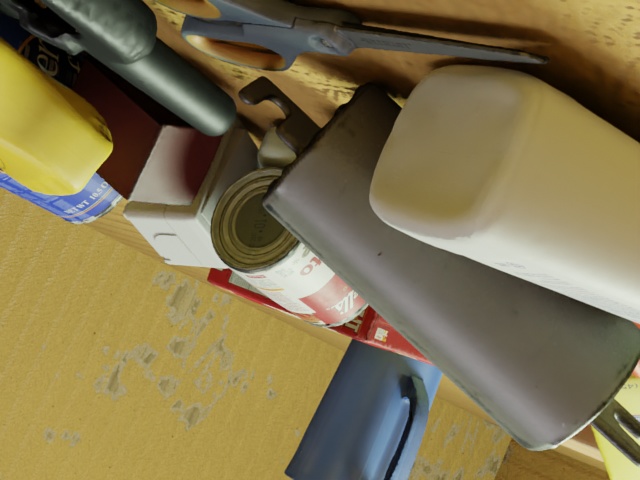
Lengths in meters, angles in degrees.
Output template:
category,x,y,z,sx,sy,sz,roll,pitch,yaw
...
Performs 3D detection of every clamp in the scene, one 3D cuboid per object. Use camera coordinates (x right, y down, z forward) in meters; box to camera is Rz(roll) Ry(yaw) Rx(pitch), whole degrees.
category,x,y,z,sx,sy,sz,roll,pitch,yaw
clamp,-0.106,-0.100,0.486,0.164,0.036,0.210,29,177,-9

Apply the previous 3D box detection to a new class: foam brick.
category,x,y,z,sx,sy,sz,roll,pitch,yaw
foam brick,-0.104,-0.062,0.610,0.078,0.051,0.052,41,-158,28

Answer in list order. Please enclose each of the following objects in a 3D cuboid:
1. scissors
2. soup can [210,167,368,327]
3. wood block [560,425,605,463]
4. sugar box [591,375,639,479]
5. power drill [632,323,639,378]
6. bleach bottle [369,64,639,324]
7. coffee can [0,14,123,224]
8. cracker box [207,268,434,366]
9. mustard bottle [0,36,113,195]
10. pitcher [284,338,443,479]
category,x,y,z,sx,sy,sz,roll,pitch,yaw
scissors,-0.013,-0.089,0.406,0.096,0.016,0.202,29,171,-31
soup can,-0.014,0.006,0.651,0.069,0.068,0.102,20,168,33
wood block,0.248,0.140,0.889,0.206,0.090,0.090,17,169,46
sugar box,0.220,0.118,0.657,0.093,0.048,0.176,-7,133,24
power drill,0.093,0.006,0.583,0.188,0.057,0.184,22,172,33
bleach bottle,0.149,0.013,0.430,0.250,0.068,0.103,24,-179,-23
coffee can,-0.189,-0.083,0.672,0.103,0.103,0.140,17,170,46
cracker box,0.019,0.056,1.079,0.214,0.072,0.164,17,176,38
mustard bottle,-0.191,-0.096,0.520,0.096,0.058,0.191,33,172,44
pitcher,0.070,0.193,1.234,0.149,0.243,0.145,21,172,22
